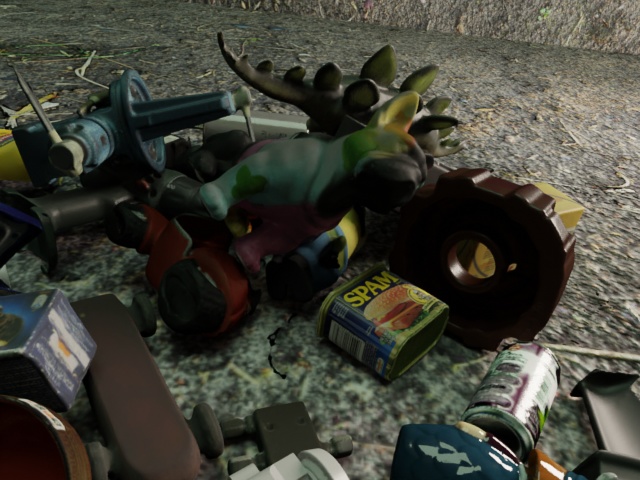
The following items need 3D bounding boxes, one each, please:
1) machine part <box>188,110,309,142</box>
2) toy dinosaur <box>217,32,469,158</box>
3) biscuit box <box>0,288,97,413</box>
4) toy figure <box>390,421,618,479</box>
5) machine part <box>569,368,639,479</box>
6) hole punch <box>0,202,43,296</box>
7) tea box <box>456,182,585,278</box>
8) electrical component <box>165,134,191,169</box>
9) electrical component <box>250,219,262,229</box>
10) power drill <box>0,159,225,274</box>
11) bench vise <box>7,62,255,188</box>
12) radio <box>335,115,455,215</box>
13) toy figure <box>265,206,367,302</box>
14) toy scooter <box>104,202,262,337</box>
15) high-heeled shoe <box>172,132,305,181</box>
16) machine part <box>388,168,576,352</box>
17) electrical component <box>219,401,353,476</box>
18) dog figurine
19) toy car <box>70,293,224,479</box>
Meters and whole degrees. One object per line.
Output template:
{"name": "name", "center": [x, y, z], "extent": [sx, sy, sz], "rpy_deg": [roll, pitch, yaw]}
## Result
{"name": "machine part", "center": [-0.103, -0.174, 0.886], "extent": [0.243, 0.079, 0.079], "rpy_deg": [8, 30, 1]}
{"name": "toy dinosaur", "center": [0.056, -0.172, 0.731], "extent": [0.471, 0.198, 0.105], "rpy_deg": [2, 65, -35]}
{"name": "biscuit box", "center": [-0.265, 0.086, 0.364], "extent": [0.203, 0.062, 0.059], "rpy_deg": [-9, 37, 6]}
{"name": "toy figure", "center": [0.126, 0.165, 0.361], "extent": [0.155, 0.064, 0.058], "rpy_deg": [13, 16, 12]}
{"name": "machine part", "center": [0.238, 0.158, 0.422], "extent": [0.084, 0.039, 0.139], "rpy_deg": [6, 31, 10]}
{"name": "hole punch", "center": [-0.291, 0.020, 0.420], "extent": [0.116, 0.092, 0.142], "rpy_deg": [-14, -16, 8]}
{"name": "tea box", "center": [0.215, -0.004, 0.633], "extent": [0.169, 0.098, 0.068], "rpy_deg": [-9, 39, -28]}
{"name": "electrical component", "center": [-0.277, -0.131, 0.798], "extent": [0.134, 0.058, 0.115], "rpy_deg": [20, 31, 22]}
{"name": "electrical component", "center": [-0.069, -0.049, 0.709], "extent": [0.119, 0.047, 0.075], "rpy_deg": [-20, 40, -35]}
{"name": "power drill", "center": [-0.239, -0.038, 0.625], "extent": [0.232, 0.085, 0.207], "rpy_deg": [23, 38, 29]}
{"name": "bench vise", "center": [-0.195, -0.130, 0.592], "extent": [0.241, 0.128, 0.224], "rpy_deg": [-13, 10, -1]}
{"name": "radio", "center": [0.122, -0.072, 0.676], "extent": [0.229, 0.073, 0.131], "rpy_deg": [19, 18, -36]}
{"name": "toy figure", "center": [0.002, -0.001, 0.597], "extent": [0.082, 0.089, 0.180], "rpy_deg": [22, 30, 15]}
{"name": "toy scooter", "center": [-0.120, 0.025, 0.543], "extent": [0.184, 0.075, 0.135], "rpy_deg": [42, 18, 29]}
{"name": "high-heeled shoe", "center": [-0.095, -0.110, 0.816], "extent": [0.145, 0.086, 0.248], "rpy_deg": [-9, -4, 40]}
{"name": "machine part", "center": [0.153, 0.017, 0.520], "extent": [0.180, 0.179, 0.056], "rpy_deg": [26, 33, 30]}
{"name": "electrical component", "center": [-0.025, 0.149, 0.400], "extent": [0.094, 0.021, 0.063], "rpy_deg": [-5, 31, -18]}
{"name": "dog figurine", "center": [-0.003, -0.069, 0.520], "extent": [0.219, 0.108, 0.192], "rpy_deg": [-25, 34, -5]}
{"name": "toy car", "center": [-0.149, 0.110, 0.410], "extent": [0.089, 0.053, 0.202], "rpy_deg": [-17, 39, -31]}
